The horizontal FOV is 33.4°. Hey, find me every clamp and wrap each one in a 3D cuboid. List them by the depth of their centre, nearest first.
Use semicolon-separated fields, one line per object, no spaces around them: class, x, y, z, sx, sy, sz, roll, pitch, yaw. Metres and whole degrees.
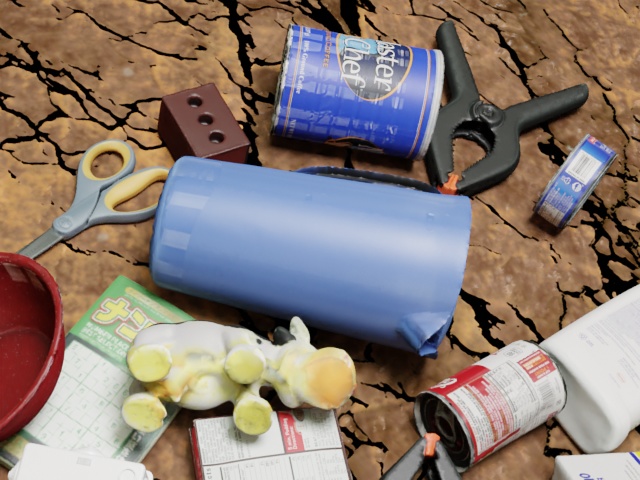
clamp;0.062;0.223;0.768;0.120;0.039;0.171;8;56;-15
clamp;0.166;-0.112;1.022;0.164;0.036;0.209;20;56;3

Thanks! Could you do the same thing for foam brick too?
foam brick;-0.103;-0.091;0.942;0.052;0.051;0.078;-20;62;-24

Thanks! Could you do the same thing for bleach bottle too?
bleach bottle;0.296;0.082;0.901;0.250;0.068;0.103;-24;64;-28

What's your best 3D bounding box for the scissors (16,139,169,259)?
scissors;-0.216;-0.027;0.897;0.201;0.016;0.096;-23;62;-25

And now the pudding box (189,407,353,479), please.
pudding box;-0.035;0.172;0.783;0.113;0.039;0.090;-5;56;-13

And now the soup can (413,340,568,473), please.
soup can;0.133;0.128;0.831;0.102;0.069;0.068;-24;64;-26

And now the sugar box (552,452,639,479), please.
sugar box;0.272;0.200;0.803;0.176;0.048;0.093;-2;24;-10

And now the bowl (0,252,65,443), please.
bowl;-0.241;0.090;0.763;0.162;0.055;0.162;-12;54;17

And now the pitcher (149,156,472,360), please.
pitcher;-0.006;0.001;0.860;0.243;0.149;0.145;12;88;0

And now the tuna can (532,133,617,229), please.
tuna can;0.230;-0.052;0.964;0.034;0.086;0.086;36;56;12

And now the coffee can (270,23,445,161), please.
coffee can;0.032;-0.133;0.968;0.140;0.103;0.102;10;54;-5
